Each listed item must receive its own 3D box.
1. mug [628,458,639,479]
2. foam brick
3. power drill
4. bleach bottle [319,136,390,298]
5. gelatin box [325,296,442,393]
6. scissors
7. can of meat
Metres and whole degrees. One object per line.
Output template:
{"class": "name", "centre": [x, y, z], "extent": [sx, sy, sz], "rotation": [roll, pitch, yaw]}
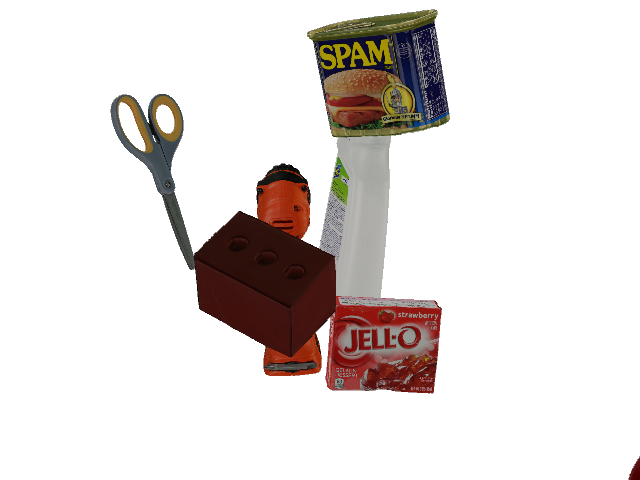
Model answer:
{"class": "mug", "centre": [0.153, 0.121, 0.349], "extent": [0.117, 0.081, 0.093], "rotation": [5, 38, 8]}
{"class": "foam brick", "centre": [-0.035, 0.028, 0.689], "extent": [0.078, 0.051, 0.052], "rotation": [25, 49, 22]}
{"class": "power drill", "centre": [-0.033, 0.025, 1.047], "extent": [0.057, 0.188, 0.184], "rotation": [-4, 16, 1]}
{"class": "bleach bottle", "centre": [0.045, -0.041, 1.240], "extent": [0.068, 0.251, 0.103], "rotation": [-1, 22, -23]}
{"class": "gelatin box", "centre": [0.051, 0.085, 0.872], "extent": [0.089, 0.073, 0.030], "rotation": [3, 12, -5]}
{"class": "scissors", "centre": [-0.162, -0.076, 1.179], "extent": [0.016, 0.201, 0.096], "rotation": [-15, 19, 47]}
{"class": "can of meat", "centre": [0.046, -0.126, 0.818], "extent": [0.102, 0.084, 0.057], "rotation": [3, 22, 40]}
